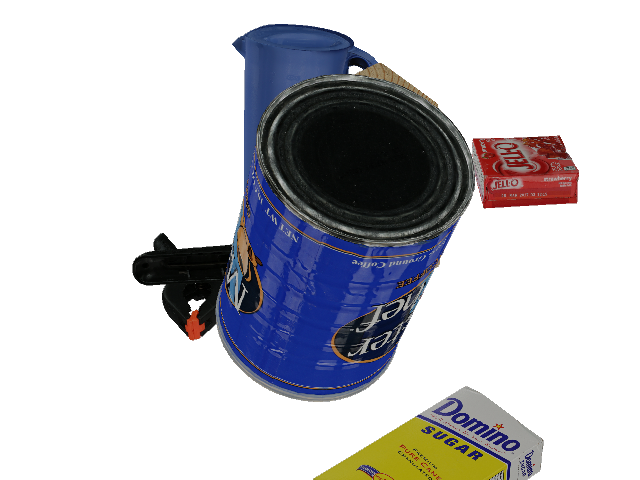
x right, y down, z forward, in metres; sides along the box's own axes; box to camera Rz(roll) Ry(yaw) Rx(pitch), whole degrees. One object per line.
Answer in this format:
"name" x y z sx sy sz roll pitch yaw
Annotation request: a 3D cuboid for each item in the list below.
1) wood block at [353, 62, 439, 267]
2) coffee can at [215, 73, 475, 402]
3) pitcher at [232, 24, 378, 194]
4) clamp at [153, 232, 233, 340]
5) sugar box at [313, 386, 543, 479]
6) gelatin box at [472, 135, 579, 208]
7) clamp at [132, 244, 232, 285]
"wood block" 0.054 -0.052 1.025 0.090 0.206 0.091 -29 49 -21
"coffee can" 0.007 0.003 0.535 0.102 0.103 0.140 0 -37 -15
"pitcher" -0.025 -0.139 1.324 0.144 0.243 0.149 -10 28 -30
"clamp" -0.121 0.041 1.174 0.120 0.039 0.171 -12 40 -2
"sugar box" 0.091 0.193 0.884 0.176 0.048 0.093 -28 42 -28
"gelatin box" 0.162 -0.057 0.854 0.073 0.030 0.089 -2 24 3
"clamp" -0.025 0.015 0.789 0.209 0.036 0.165 -23 31 -33
